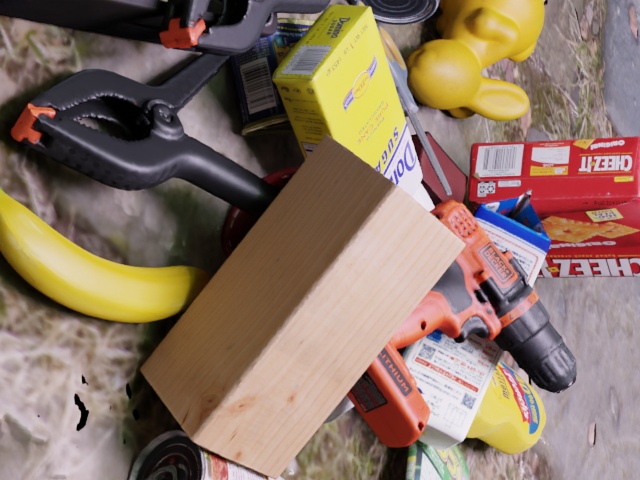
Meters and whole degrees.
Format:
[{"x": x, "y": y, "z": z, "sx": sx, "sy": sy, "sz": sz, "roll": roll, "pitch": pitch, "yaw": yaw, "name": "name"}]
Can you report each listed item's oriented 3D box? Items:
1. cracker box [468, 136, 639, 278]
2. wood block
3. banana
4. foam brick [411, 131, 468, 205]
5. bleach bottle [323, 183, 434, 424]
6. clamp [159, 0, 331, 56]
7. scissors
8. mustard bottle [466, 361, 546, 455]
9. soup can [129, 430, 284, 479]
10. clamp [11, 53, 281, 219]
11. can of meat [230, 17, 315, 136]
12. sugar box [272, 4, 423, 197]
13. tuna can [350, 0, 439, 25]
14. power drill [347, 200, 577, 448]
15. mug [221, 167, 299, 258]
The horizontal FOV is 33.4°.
[{"x": 0.256, "y": -0.026, "z": 1.082, "sx": 0.213, "sy": 0.164, "sz": 0.072, "roll": 46, "pitch": 49, "yaw": -57, "name": "cracker box"}, {"x": -0.012, "y": 0.046, "z": 0.721, "sx": 0.206, "sy": 0.091, "sz": 0.090, "roll": -52, "pitch": 133, "yaw": 2, "name": "wood block"}, {"x": -0.142, "y": 0.018, "z": 0.693, "sx": 0.197, "sy": 0.037, "sz": 0.069, "roll": 33, "pitch": 57, "yaw": -44, "name": "banana"}, {"x": 0.096, "y": -0.057, "z": 1.012, "sx": 0.078, "sy": 0.053, "sz": 0.051, "roll": 42, "pitch": 50, "yaw": -38, "name": "foam brick"}, {"x": 0.026, "y": 0.055, "z": 0.886, "sx": 0.102, "sy": 0.068, "sz": 0.250, "roll": 59, "pitch": 44, "yaw": -25, "name": "bleach bottle"}, {"x": -0.055, "y": -0.190, "z": 0.733, "sx": 0.171, "sy": 0.039, "sz": 0.120, "roll": -45, "pitch": 118, "yaw": -47, "name": "clamp"}, {"x": 0.082, "y": -0.131, "z": 0.988, "sx": 0.202, "sy": 0.016, "sz": 0.096, "roll": 63, "pitch": 18, "yaw": 5, "name": "scissors"}, {"x": 0.172, "y": 0.160, "z": 1.048, "sx": 0.191, "sy": 0.058, "sz": 0.096, "roll": 32, "pitch": 32, "yaw": -48, "name": "mustard bottle"}, {"x": -0.071, "y": 0.176, "z": 0.721, "sx": 0.102, "sy": 0.069, "sz": 0.068, "roll": 36, "pitch": 54, "yaw": -43, "name": "soup can"}, {"x": -0.105, "y": -0.066, "z": 0.725, "sx": 0.209, "sy": 0.036, "sz": 0.165, "roll": -10, "pitch": 61, "yaw": -49, "name": "clamp"}, {"x": -0.026, "y": -0.132, "z": 0.866, "sx": 0.101, "sy": 0.058, "sz": 0.084, "roll": -11, "pitch": 88, "yaw": -53, "name": "can of meat"}, {"x": 0.027, "y": -0.086, "z": 0.840, "sx": 0.093, "sy": 0.048, "sz": 0.176, "roll": -55, "pitch": 137, "yaw": -31, "name": "sugar box"}, {"x": 0.070, "y": -0.237, "z": 0.994, "sx": 0.086, "sy": 0.086, "sz": 0.033, "roll": 31, "pitch": 60, "yaw": -45, "name": "tuna can"}, {"x": 0.102, "y": 0.080, "z": 0.839, "sx": 0.187, "sy": 0.057, "sz": 0.184, "roll": -35, "pitch": 86, "yaw": -36, "name": "power drill"}, {"x": -0.005, "y": 0.001, "z": 0.816, "sx": 0.081, "sy": 0.117, "sz": 0.093, "roll": 49, "pitch": 30, "yaw": -41, "name": "mug"}]
